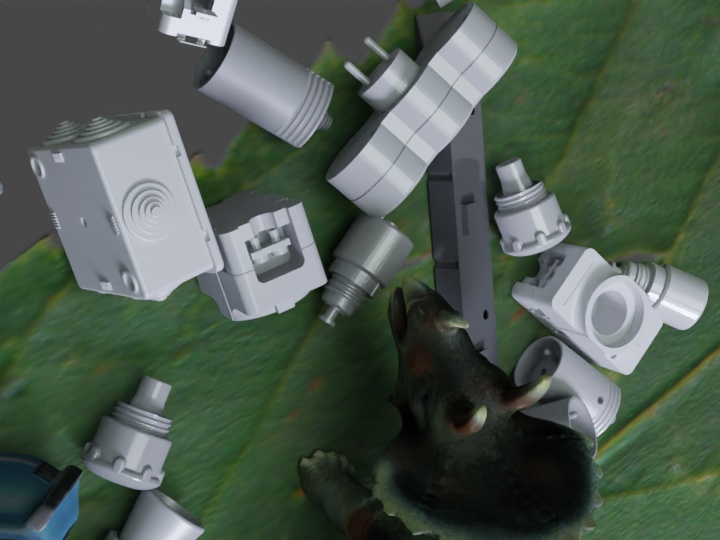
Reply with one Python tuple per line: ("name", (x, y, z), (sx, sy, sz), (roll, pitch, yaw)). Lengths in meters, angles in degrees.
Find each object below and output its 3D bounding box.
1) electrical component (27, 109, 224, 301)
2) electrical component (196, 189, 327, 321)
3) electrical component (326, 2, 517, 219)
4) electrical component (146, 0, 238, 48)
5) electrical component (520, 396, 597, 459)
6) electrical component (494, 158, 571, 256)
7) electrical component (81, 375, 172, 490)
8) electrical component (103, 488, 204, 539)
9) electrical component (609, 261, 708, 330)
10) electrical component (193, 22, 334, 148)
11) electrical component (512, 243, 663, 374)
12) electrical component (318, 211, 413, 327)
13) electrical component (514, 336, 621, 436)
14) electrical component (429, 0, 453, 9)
("electrical component", (-0.126, -0.034, 0.569), (0.048, 0.100, 0.099), (-28, 110, -33))
("electrical component", (-0.062, -0.008, 0.609), (0.050, 0.089, 0.055), (-24, 108, -21))
("electrical component", (0.024, -0.106, 0.639), (0.074, 0.052, 0.138), (40, 84, -15))
("electrical component", (-0.088, -0.159, 0.584), (0.042, 0.081, 0.063), (9, 117, -27))
("electrical component", (0.114, 0.116, 0.729), (0.043, 0.081, 0.043), (37, 43, -44))
("electrical component", (0.109, -0.043, 0.714), (0.048, 0.048, 0.062), (-27, 102, -20))
("electrical component", (-0.128, 0.092, 0.619), (0.048, 0.048, 0.062), (26, 79, -27))
("electrical component", (-0.125, 0.161, 0.630), (0.045, 0.045, 0.055), (41, 80, -26))
("electrical component", (0.214, 0.014, 0.777), (0.078, 0.040, 0.040), (23, 88, -10))
("electrical component", (-0.051, -0.104, 0.624), (0.081, 0.043, 0.043), (28, 85, -28))
("electrical component", (0.160, 0.026, 0.743), (0.089, 0.056, 0.050), (40, 80, -26))
("electrical component", (0.000, 0.000, 0.668), (0.040, 0.040, 0.078), (37, 81, -26))
("electrical component", (0.151, 0.085, 0.755), (0.081, 0.043, 0.043), (37, 82, -26))
("electrical component", (0.060, -0.193, 0.652), (0.064, 0.081, 0.042), (-31, 112, 5))
